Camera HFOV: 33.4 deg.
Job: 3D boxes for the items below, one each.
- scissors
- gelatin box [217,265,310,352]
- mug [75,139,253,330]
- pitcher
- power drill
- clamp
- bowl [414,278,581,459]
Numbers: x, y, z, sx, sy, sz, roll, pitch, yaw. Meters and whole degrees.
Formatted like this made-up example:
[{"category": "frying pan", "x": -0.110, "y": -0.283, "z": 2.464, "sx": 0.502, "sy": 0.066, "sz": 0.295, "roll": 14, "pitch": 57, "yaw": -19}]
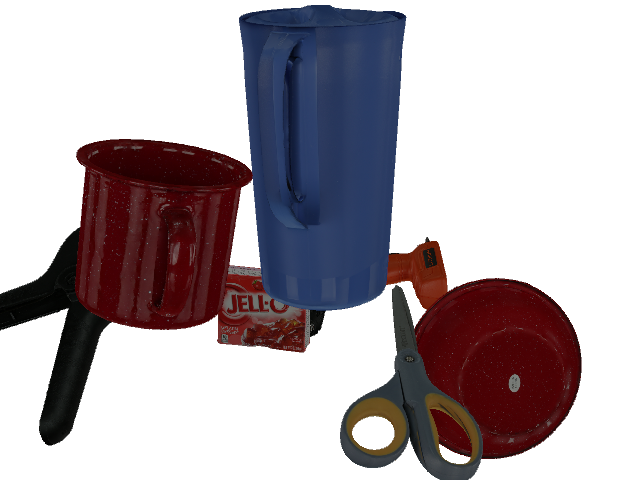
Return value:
[{"category": "scissors", "x": 0.043, "y": 0.090, "z": 0.711, "sx": 0.096, "sy": 0.016, "sz": 0.202, "roll": -5, "pitch": 32, "yaw": -16}, {"category": "gelatin box", "x": -0.054, "y": 0.065, "z": 1.026, "sx": 0.089, "sy": 0.073, "sz": 0.030, "roll": 5, "pitch": 17, "yaw": 12}, {"category": "mug", "x": -0.084, "y": 0.001, "z": 0.564, "sx": 0.093, "sy": 0.081, "sz": 0.117, "roll": 2, "pitch": 19, "yaw": -22}, {"category": "pitcher", "x": -0.002, "y": -0.067, "z": 0.875, "sx": 0.149, "sy": 0.243, "sz": 0.145, "roll": -9, "pitch": 20, "yaw": -23}, {"category": "power drill", "x": 0.051, "y": 0.052, "z": 1.239, "sx": 0.187, "sy": 0.057, "sz": 0.184, "roll": -1, "pitch": 28, "yaw": 2}, {"category": "clamp", "x": -0.193, "y": 0.040, "z": 0.818, "sx": 0.165, "sy": 0.209, "sz": 0.036, "roll": 22, "pitch": -29, "yaw": 29}, {"category": "bowl", "x": 0.155, "y": 0.115, "z": 0.909, "sx": 0.162, "sy": 0.162, "sz": 0.055, "roll": 0, "pitch": 5, "yaw": -8}]
